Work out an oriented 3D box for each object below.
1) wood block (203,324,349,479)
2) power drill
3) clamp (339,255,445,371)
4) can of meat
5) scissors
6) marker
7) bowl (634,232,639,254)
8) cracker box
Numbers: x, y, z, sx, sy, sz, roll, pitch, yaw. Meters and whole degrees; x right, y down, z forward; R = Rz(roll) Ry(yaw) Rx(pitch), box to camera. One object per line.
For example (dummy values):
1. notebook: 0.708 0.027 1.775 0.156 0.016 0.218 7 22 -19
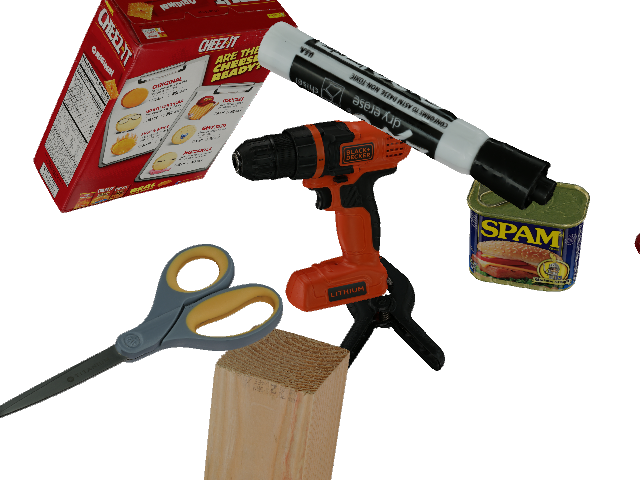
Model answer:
1. wood block: -0.043 0.190 0.920 0.090 0.206 0.090 15 23 17
2. power drill: 0.003 -0.026 1.056 0.184 0.188 0.057 -10 27 -21
3. clamp: 0.079 0.085 1.194 0.120 0.171 0.039 7 -42 0
4. can of meat: 0.181 -0.005 0.942 0.102 0.084 0.057 10 43 17
5. scissors: -0.124 0.053 0.710 0.201 0.096 0.016 -13 -38 -20
6. marker: 0.030 -0.045 0.387 0.121 0.020 0.020 31 11 18
7. bowl: 0.408 0.029 1.106 0.162 0.055 0.162 -3 22 1
8. cracker box: -0.140 -0.127 0.928 0.163 0.072 0.214 -18 -25 -41
